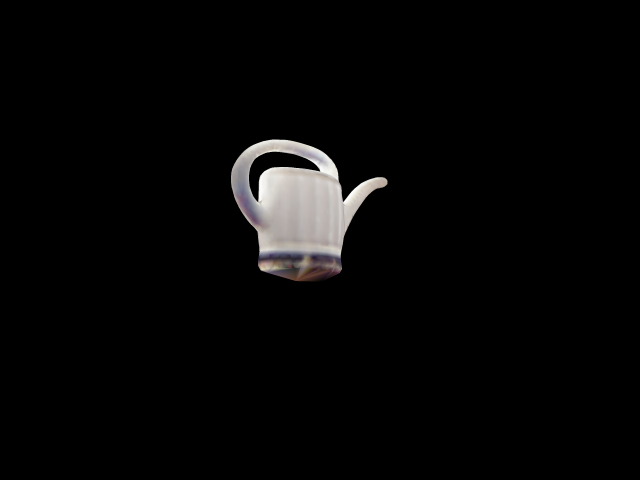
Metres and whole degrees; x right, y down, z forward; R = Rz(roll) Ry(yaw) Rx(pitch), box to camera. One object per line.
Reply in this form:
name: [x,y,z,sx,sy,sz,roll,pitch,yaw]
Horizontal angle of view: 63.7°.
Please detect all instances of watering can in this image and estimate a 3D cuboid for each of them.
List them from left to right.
watering can: [0.003,-0.043,0.850,0.347,0.226,0.103,8,-13,-42]
